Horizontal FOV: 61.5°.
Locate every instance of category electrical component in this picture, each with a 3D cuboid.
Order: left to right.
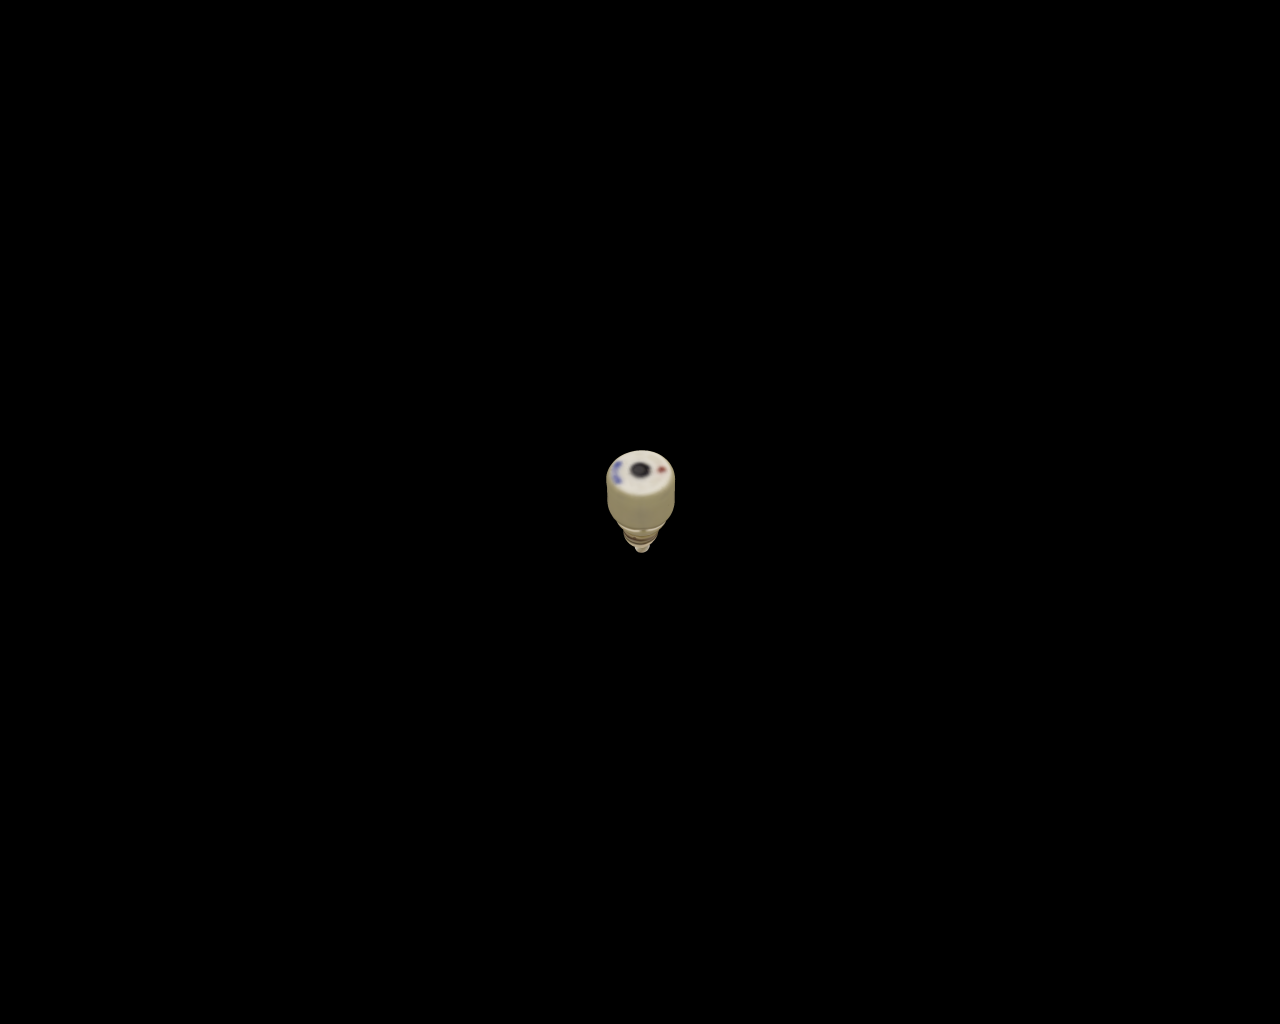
[{"bbox_3d":[0.001,-0.003,0.650,0.040,0.040,0.078,0,-40,0],"label":"electrical component"}]
